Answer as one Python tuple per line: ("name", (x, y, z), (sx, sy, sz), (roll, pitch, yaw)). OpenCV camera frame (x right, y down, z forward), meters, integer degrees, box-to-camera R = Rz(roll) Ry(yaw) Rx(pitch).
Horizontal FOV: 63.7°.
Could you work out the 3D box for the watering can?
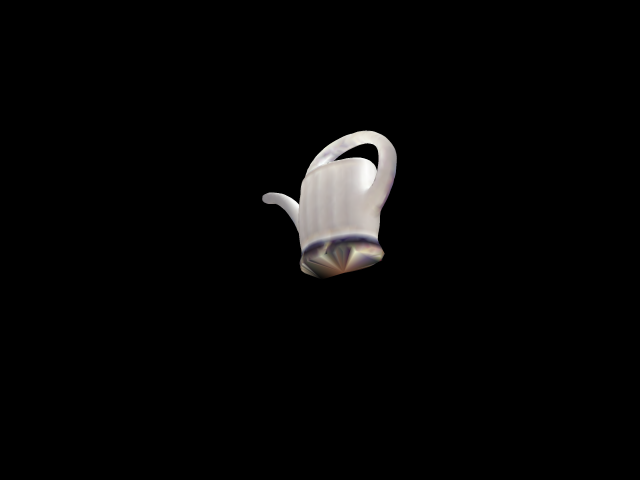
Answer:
("watering can", (0.003, -0.043, 0.850), (0.103, 0.228, 0.343), (15, -25, -34))
